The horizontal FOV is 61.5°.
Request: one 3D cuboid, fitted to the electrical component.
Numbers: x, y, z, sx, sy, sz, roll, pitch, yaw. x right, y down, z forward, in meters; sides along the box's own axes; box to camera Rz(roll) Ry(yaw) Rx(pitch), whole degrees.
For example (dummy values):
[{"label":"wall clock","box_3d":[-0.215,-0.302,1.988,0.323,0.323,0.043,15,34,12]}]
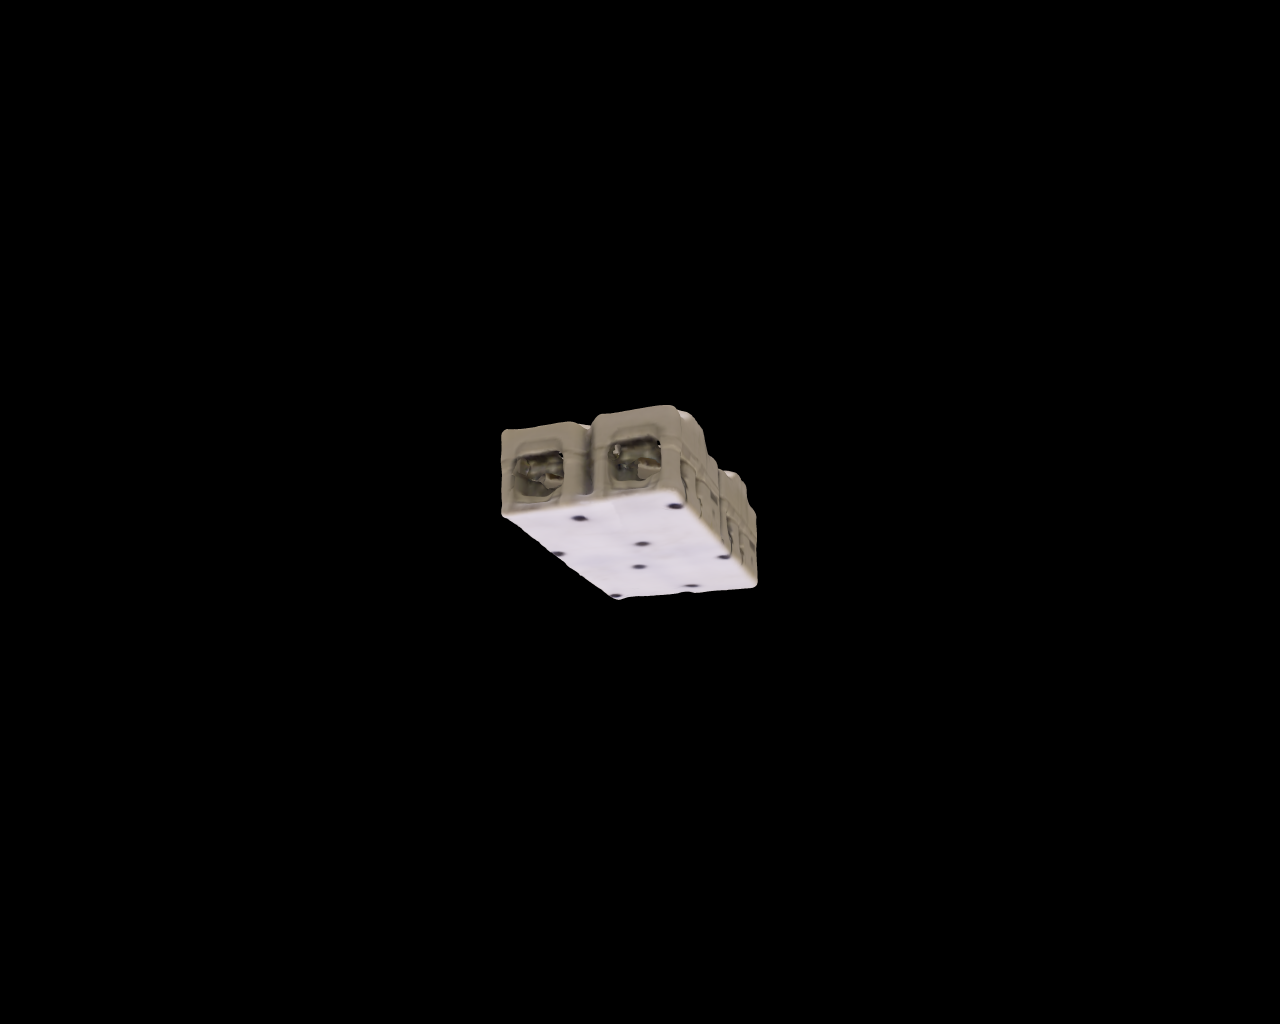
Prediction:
[{"label":"electrical component","box_3d":[0.001,-0.003,0.650,0.105,0.060,0.186,-7,-21,18]}]
